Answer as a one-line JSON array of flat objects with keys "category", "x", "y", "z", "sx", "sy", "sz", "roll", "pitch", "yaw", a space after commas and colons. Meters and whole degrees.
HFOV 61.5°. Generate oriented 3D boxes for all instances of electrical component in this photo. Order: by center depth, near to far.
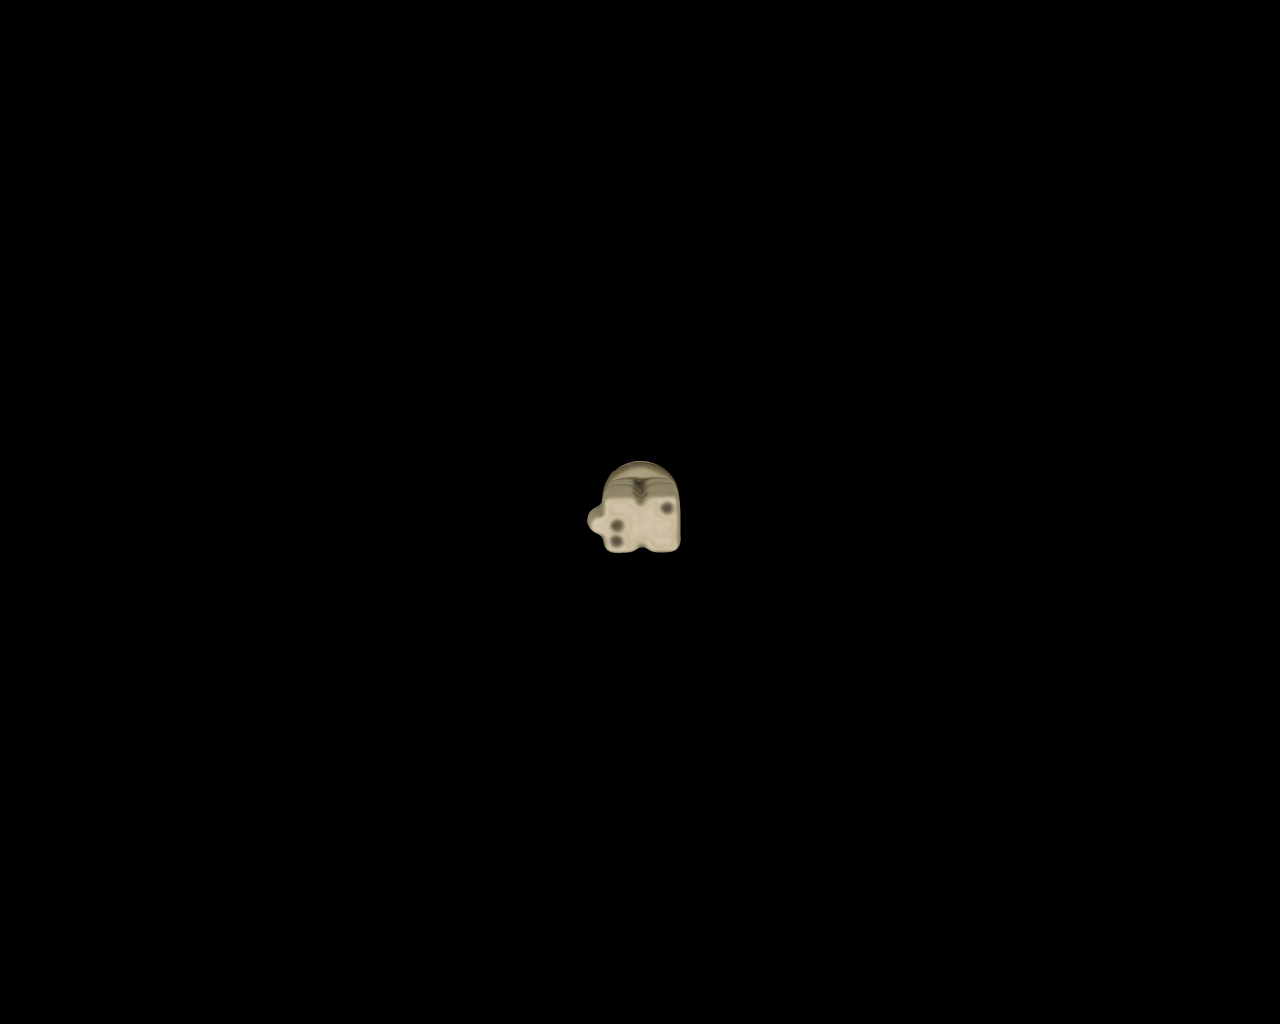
[{"category": "electrical component", "x": 0.001, "y": -0.003, "z": 0.650, "sx": 0.066, "sy": 0.048, "sz": 0.055, "roll": 0, "pitch": 21, "yaw": 0}]
